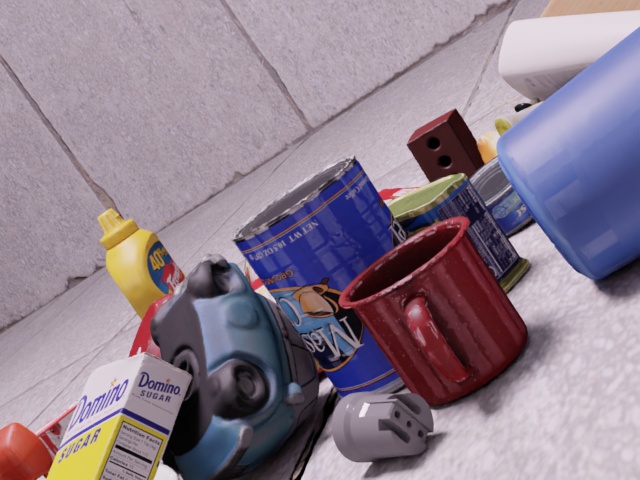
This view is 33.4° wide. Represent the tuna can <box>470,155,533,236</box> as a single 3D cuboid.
[{"bbox_3d":[0.152,-0.038,0.887,0.086,0.033,0.086,-40,17,14],"label":"tuna can"}]

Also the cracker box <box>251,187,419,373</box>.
[{"bbox_3d":[0.014,0.041,0.906,0.213,0.072,0.164,-35,10,-11],"label":"cracker box"}]

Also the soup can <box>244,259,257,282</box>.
[{"bbox_3d":[-0.038,0.032,1.140,0.068,0.068,0.102,-36,10,-11],"label":"soup can"}]

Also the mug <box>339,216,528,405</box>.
[{"bbox_3d":[0.071,0.048,0.634,0.093,0.081,0.117,-33,9,10],"label":"mug"}]

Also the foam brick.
[{"bbox_3d":[0.135,-0.088,1.113,0.053,0.078,0.051,-30,9,27],"label":"foam brick"}]

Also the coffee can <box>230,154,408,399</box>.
[{"bbox_3d":[0.020,0.027,0.733,0.103,0.140,0.103,-33,9,6],"label":"coffee can"}]

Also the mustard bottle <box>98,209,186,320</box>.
[{"bbox_3d":[-0.169,0.050,1.110,0.058,0.191,0.096,-32,10,16],"label":"mustard bottle"}]

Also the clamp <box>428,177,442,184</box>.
[{"bbox_3d":[0.078,-0.023,1.098,0.120,0.039,0.171,-34,9,-1],"label":"clamp"}]

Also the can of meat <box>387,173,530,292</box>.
[{"bbox_3d":[0.088,0.006,0.781,0.057,0.084,0.102,-42,11,-36],"label":"can of meat"}]

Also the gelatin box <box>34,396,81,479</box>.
[{"bbox_3d":[-0.209,0.183,0.951,0.089,0.073,0.030,-38,8,-18],"label":"gelatin box"}]

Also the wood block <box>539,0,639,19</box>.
[{"bbox_3d":[0.285,-0.229,1.018,0.090,0.091,0.206,-33,-17,-32],"label":"wood block"}]

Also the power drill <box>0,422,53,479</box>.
[{"bbox_3d":[-0.265,0.217,0.805,0.184,0.057,0.187,-31,16,14],"label":"power drill"}]

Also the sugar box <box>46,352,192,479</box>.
[{"bbox_3d":[-0.148,0.164,0.692,0.094,0.048,0.176,-23,44,52],"label":"sugar box"}]

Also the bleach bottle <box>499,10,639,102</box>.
[{"bbox_3d":[0.278,-0.158,0.909,0.251,0.102,0.068,5,79,51],"label":"bleach bottle"}]

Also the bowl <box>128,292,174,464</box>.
[{"bbox_3d":[-0.123,0.101,0.866,0.162,0.055,0.162,-161,90,-75],"label":"bowl"}]

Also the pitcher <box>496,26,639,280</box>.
[{"bbox_3d":[0.232,-0.076,0.615,0.243,0.145,0.149,-36,-4,15],"label":"pitcher"}]
